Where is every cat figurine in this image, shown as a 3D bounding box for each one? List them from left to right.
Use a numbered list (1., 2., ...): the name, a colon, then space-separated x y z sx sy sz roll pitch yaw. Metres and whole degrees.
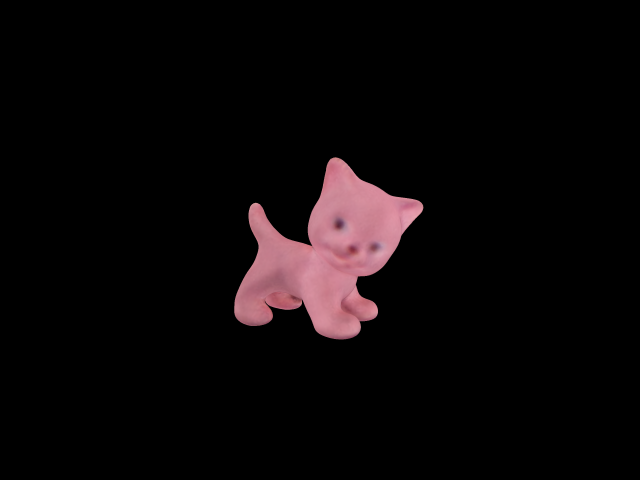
1. cat figurine: 0.004 0.001 0.400 0.127 0.118 0.067 4 10 23
